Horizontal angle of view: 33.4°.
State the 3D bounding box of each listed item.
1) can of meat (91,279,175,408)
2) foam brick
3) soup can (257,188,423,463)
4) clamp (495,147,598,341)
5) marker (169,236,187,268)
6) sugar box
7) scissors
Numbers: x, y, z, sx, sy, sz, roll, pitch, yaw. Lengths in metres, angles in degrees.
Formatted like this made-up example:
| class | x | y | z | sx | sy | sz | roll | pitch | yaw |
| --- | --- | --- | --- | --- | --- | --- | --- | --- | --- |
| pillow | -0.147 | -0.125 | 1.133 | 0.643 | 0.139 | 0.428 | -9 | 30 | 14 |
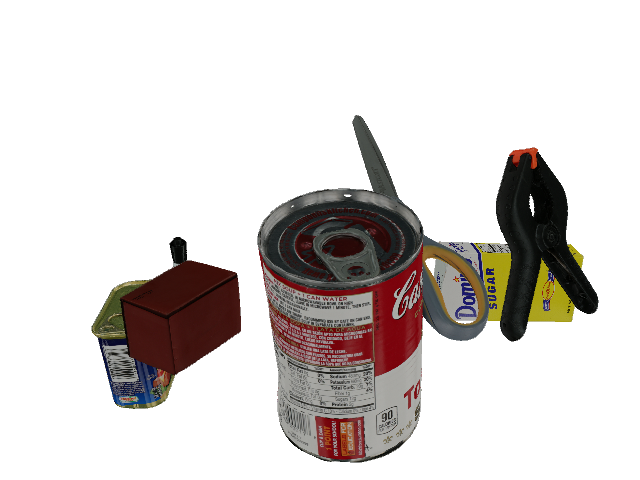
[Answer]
| class | x | y | z | sx | sy | sz | roll | pitch | yaw |
| --- | --- | --- | --- | --- | --- | --- | --- | --- | --- |
| can of meat | -0.170 | 0.098 | 1.005 | 0.057 | 0.084 | 0.102 | -4 | 25 | 8 |
| foam brick | -0.105 | 0.056 | 0.812 | 0.053 | 0.051 | 0.078 | 15 | 31 | 36 |
| soup can | 0.010 | 0.038 | 0.463 | 0.068 | 0.102 | 0.068 | -2 | 35 | 2 |
| clamp | 0.191 | 0.006 | 0.965 | 0.120 | 0.171 | 0.039 | -25 | 9 | -40 |
| marker | -0.155 | 0.050 | 1.207 | 0.020 | 0.121 | 0.020 | -2 | 30 | 1 |
| sugar box | 0.229 | 0.052 | 1.319 | 0.176 | 0.093 | 0.048 | 0 | 20 | -12 |
| scissors | 0.034 | -0.006 | 0.695 | 0.096 | 0.202 | 0.016 | -23 | -38 | -16 |
